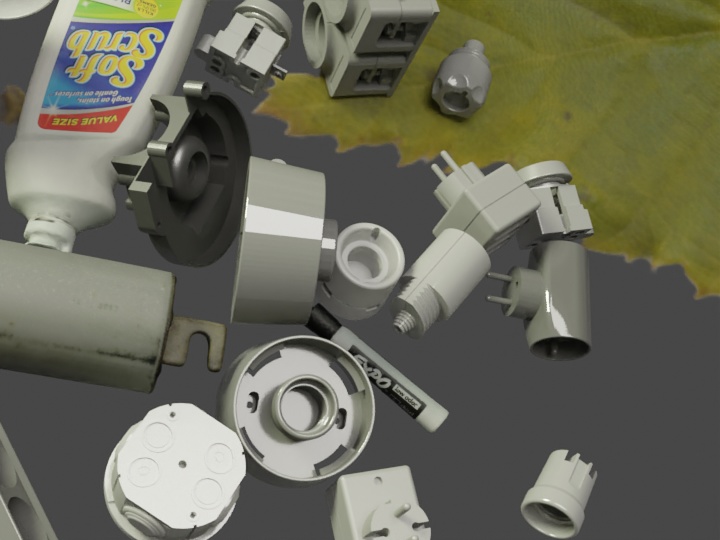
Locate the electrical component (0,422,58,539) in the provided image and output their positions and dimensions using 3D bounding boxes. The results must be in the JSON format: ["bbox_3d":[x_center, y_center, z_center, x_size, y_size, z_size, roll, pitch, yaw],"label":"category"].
[{"bbox_3d":[-0.223,0.118,0.587,0.063,0.078,0.121,-32,76,1],"label":"electrical component"}]

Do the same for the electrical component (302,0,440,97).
[{"bbox_3d":[-0.011,-0.238,0.819,0.060,0.105,0.186,-6,67,-22],"label":"electrical component"}]

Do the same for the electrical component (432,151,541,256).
[{"bbox_3d":[0.079,-0.052,0.780,0.047,0.065,0.076,-32,78,-29],"label":"electrical component"}]

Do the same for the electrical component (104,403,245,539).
[{"bbox_3d":[-0.109,0.122,0.636,0.080,0.051,0.080,8,62,-15],"label":"electrical component"}]

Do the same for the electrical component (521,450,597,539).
[{"bbox_3d":[0.134,0.148,0.714,0.040,0.040,0.046,35,53,0],"label":"electrical component"}]

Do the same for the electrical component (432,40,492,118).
[{"bbox_3d":[0.083,-0.154,0.846,0.043,0.043,0.062,24,58,-6],"label":"electrical component"}]

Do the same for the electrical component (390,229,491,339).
[{"bbox_3d":[0.050,0.014,0.747,0.043,0.043,0.081,41,64,4],"label":"electrical component"}]

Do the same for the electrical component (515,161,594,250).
[{"bbox_3d":[0.141,-0.049,0.812,0.066,0.048,0.055,-7,74,-22],"label":"electrical component"}]

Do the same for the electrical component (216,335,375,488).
[{"bbox_3d":[-0.040,0.088,0.683,0.099,0.064,0.099,3,77,-15],"label":"electrical component"}]

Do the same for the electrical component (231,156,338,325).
[{"bbox_3d":[-0.047,-0.015,0.689,0.060,0.108,0.108,7,62,-8],"label":"electrical component"}]

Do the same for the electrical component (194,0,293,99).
[{"bbox_3d":[-0.080,-0.166,0.795,0.066,0.048,0.055,28,67,-4],"label":"electrical component"}]

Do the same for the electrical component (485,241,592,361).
[{"bbox_3d":[0.127,0.019,0.774,0.079,0.043,0.077,11,61,-13],"label":"electrical component"}]

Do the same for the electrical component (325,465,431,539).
[{"bbox_3d":[0.019,0.160,0.646,0.047,0.075,0.083,-5,66,-21],"label":"electrical component"}]

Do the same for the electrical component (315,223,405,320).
[{"bbox_3d":[0.000,0.000,0.737,0.055,0.047,0.055,8,62,-15],"label":"electrical component"}]

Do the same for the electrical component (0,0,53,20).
[{"bbox_3d":[-0.253,-0.230,0.738,0.099,0.099,0.064,0,58,-19],"label":"electrical component"}]
